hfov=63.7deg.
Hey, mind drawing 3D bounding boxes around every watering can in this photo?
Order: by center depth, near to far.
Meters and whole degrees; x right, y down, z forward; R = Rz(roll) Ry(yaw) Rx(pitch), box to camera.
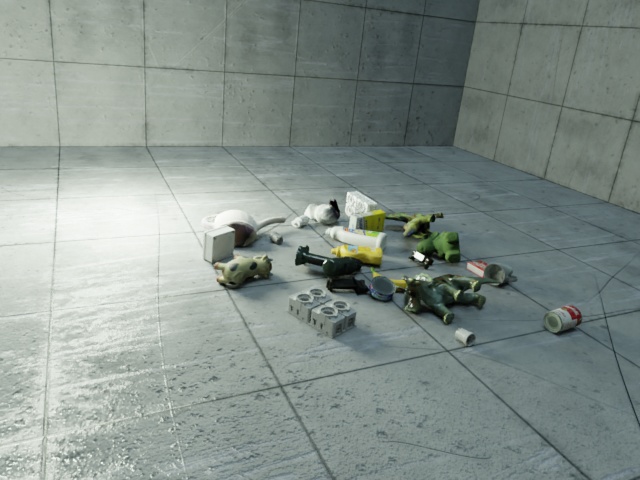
[{"bbox_3d":[-0.295,-0.057,2.055,0.348,0.102,0.228,0,23,-13],"label":"watering can"}]

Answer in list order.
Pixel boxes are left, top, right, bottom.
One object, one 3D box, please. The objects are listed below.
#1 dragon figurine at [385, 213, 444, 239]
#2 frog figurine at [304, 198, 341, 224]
[{"bbox_3d":[0.390,-0.071,2.268,0.244,0.121,0.412,13,13,39],"label":"dragon figurine"},{"bbox_3d":[0.007,-0.117,2.327,0.158,0.121,0.140,-26,22,20],"label":"frog figurine"}]
